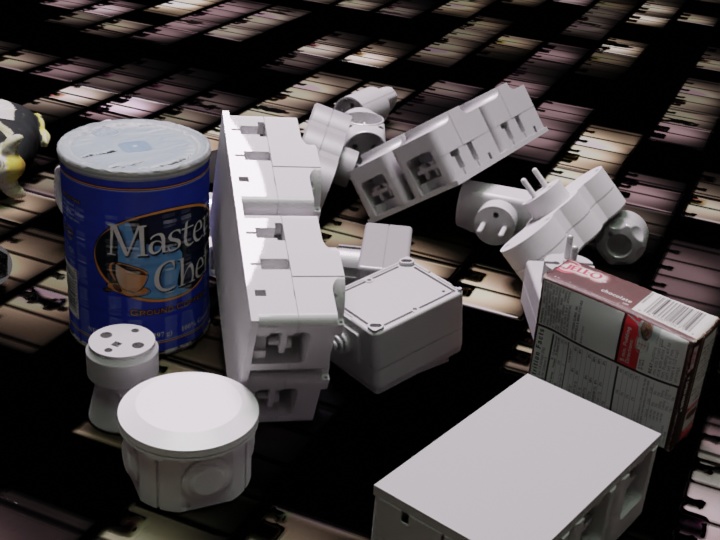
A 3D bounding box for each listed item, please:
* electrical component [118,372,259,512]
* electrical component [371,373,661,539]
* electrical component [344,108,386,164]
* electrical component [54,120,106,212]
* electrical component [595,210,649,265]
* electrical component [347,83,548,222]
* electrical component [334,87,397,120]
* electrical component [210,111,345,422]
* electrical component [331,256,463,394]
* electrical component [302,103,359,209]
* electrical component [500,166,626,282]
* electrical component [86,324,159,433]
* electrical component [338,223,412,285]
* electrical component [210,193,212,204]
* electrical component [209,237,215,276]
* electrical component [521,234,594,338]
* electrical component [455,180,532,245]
[{"bbox_3d":[-0.100,0.098,0.626,0.080,0.051,0.080,3,26,-2],"label":"electrical component"},{"bbox_3d":[0.085,0.127,0.584,0.089,0.061,0.150,24,32,33],"label":"electrical component"},{"bbox_3d":[-0.016,-0.137,1.111,0.079,0.044,0.077,1,27,-6],"label":"electrical component"},{"bbox_3d":[-0.213,-0.069,0.892,0.054,0.095,0.059,16,29,22],"label":"electrical component"},{"bbox_3d":[0.232,-0.032,0.943,0.043,0.043,0.062,13,27,16],"label":"electrical component"},{"bbox_3d":[0.083,-0.115,1.010,0.105,0.060,0.186,-22,7,39],"label":"electrical component"},{"bbox_3d":[0.010,-0.182,1.207,0.043,0.043,0.081,19,30,27],"label":"electrical component"},{"bbox_3d":[-0.058,-0.004,0.712,0.060,0.105,0.186,0,47,-15],"label":"electrical component"},{"bbox_3d":[0.018,0.043,0.750,0.096,0.061,0.062,-24,37,-31],"label":"electrical component"},{"bbox_3d":[-0.024,-0.101,1.014,0.074,0.052,0.138,20,37,-5],"label":"electrical component"},{"bbox_3d":[0.162,-0.051,0.902,0.138,0.073,0.052,-41,6,-38],"label":"electrical component"},{"bbox_3d":[-0.148,0.068,0.674,0.045,0.055,0.045,3,27,-2],"label":"electrical component"},{"bbox_3d":[0.000,0.000,0.839,0.076,0.047,0.083,6,27,2],"label":"electrical component"},{"bbox_3d":[-0.111,-0.043,0.912,0.081,0.043,0.043,5,27,1],"label":"electrical component"},{"bbox_3d":[-0.079,-0.009,0.836,0.078,0.058,0.057,-13,29,-31],"label":"electrical component"},{"bbox_3d":[0.155,0.012,0.808,0.047,0.075,0.083,3,27,-3],"label":"electrical component"},{"bbox_3d":[0.123,-0.046,0.952,0.077,0.044,0.079,12,28,14],"label":"electrical component"}]
